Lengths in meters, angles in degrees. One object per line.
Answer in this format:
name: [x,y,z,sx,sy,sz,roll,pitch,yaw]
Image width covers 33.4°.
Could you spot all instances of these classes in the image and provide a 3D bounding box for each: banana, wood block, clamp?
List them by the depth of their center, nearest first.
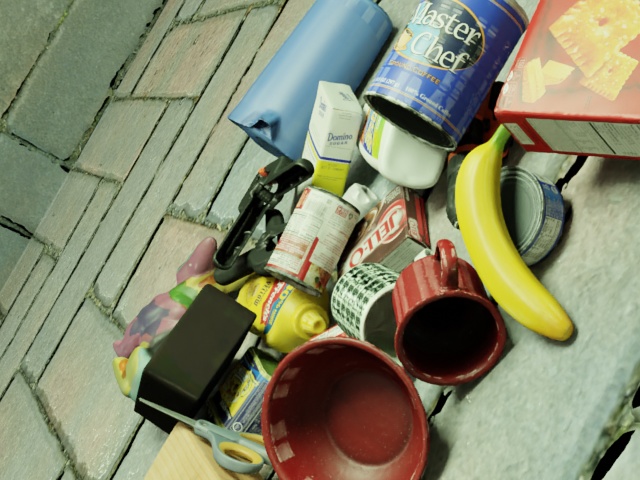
banana: [0.151,-0.001,0.879,0.070,0.037,0.198,-35,59,42]
wood block: [-0.107,0.274,1.095,0.090,0.090,0.206,-60,23,-1]
clamp: [-0.065,0.016,1.260,0.120,0.039,0.172,-53,19,-7]
clamp: [-0.072,-0.047,1.298,0.164,0.036,0.210,-48,12,6]

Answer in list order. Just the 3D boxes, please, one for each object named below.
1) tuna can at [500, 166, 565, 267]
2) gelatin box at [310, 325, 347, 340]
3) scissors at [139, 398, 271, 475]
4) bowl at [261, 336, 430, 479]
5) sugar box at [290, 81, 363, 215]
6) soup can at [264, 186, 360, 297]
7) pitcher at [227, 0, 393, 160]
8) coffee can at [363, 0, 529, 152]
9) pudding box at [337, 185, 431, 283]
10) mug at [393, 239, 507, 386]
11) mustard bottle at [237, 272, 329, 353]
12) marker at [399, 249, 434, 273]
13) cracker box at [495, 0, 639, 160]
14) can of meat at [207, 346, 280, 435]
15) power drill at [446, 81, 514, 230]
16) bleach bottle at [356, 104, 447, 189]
tuna can: [0.169,-0.019,0.924,0.086,0.033,0.086,-22,62,47]
gelatin box: [0.012,0.133,1.099,0.073,0.030,0.089,-34,34,48]
scissors: [-0.122,0.203,1.107,0.096,0.202,0.016,-14,-63,-70]
bowl: [0.030,0.161,0.933,0.162,0.162,0.055,-50,-19,22]
sugar box: [0.006,-0.092,1.284,0.093,0.048,0.176,-108,30,-59]
soup can: [-0.008,0.001,1.146,0.102,0.068,0.069,-64,23,-8]
pitcher: [-0.007,-0.223,1.465,0.243,0.144,0.149,-56,35,0]
coffee can: [0.120,-0.170,1.015,0.140,0.102,0.103,-59,23,-4]
pudding box: [0.065,0.007,1.130,0.114,0.039,0.090,-46,27,31]
mug: [0.105,0.054,0.910,0.081,0.093,0.117,-95,1,-62]
mustard bottle: [-0.036,0.079,1.227,0.096,0.058,0.192,-59,23,-4]
marker: [0.073,0.050,1.087,0.121,0.020,0.020,-44,27,34]
cracker box: [0.256,-0.147,0.813,0.214,0.072,0.164,10,71,47]
can of meat: [-0.074,0.175,1.191,0.084,0.057,0.102,-55,23,6]
power drill: [0.190,-0.111,0.993,0.188,0.057,0.184,-34,33,45]
bleach bottle: [0.079,-0.116,1.193,0.251,0.068,0.102,-147,72,-79]
